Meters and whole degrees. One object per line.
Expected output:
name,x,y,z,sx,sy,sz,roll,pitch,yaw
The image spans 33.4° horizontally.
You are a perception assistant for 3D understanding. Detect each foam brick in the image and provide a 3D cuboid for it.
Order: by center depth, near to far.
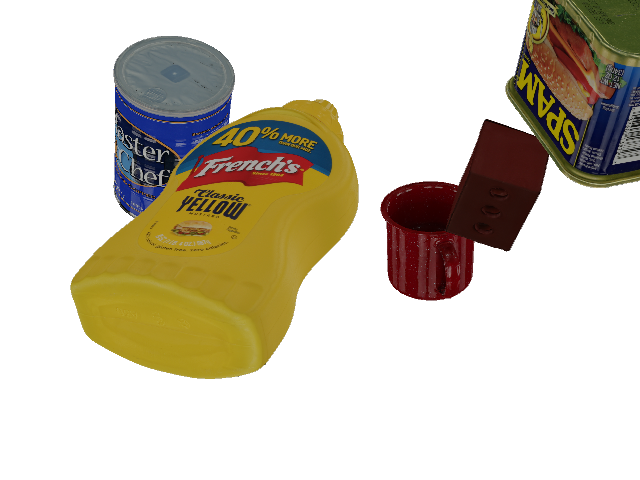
foam brick,0.130,-0.039,0.784,0.053,0.051,0.078,19,-34,4

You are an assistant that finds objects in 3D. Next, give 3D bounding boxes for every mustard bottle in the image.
mustard bottle,-0.034,-0.016,0.531,0.096,0.058,0.191,7,39,23

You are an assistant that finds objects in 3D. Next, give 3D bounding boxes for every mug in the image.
mug,0.107,0.009,0.994,0.093,0.081,0.117,-11,34,-11

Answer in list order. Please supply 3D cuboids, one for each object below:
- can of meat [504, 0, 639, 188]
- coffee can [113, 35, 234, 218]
can of meat,0.149,-0.094,0.576,0.057,0.084,0.102,-11,48,-15
coffee can,-0.133,-0.096,0.956,0.102,0.103,0.140,0,-42,-11
